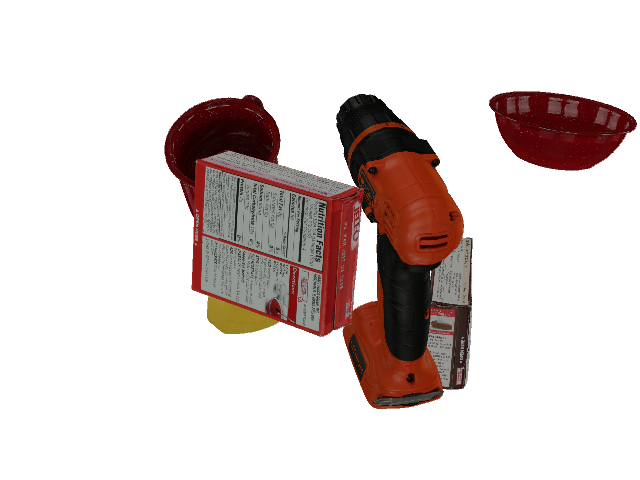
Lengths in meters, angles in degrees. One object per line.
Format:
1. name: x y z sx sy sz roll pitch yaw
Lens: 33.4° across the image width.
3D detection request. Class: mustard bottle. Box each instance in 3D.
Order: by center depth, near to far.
1. mustard bottle: -0.064 -0.001 1.089 0.096 0.192 0.058 -15 35 -36

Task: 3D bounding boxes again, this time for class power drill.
1. power drill: 0.047 0.008 0.749 0.057 0.188 0.184 -8 34 -8

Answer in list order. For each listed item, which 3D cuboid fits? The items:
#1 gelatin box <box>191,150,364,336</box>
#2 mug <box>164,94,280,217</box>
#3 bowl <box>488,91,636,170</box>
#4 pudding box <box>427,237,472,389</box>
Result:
1. gelatin box: -0.023 0.000 0.541 0.089 0.073 0.030 17 24 31
2. mug: -0.072 -0.067 0.887 0.093 0.117 0.081 11 -30 11
3. bowl: 0.264 -0.118 1.184 0.162 0.055 0.162 5 23 -2
4. pudding box: 0.111 0.061 0.922 0.039 0.090 0.113 2 30 6
